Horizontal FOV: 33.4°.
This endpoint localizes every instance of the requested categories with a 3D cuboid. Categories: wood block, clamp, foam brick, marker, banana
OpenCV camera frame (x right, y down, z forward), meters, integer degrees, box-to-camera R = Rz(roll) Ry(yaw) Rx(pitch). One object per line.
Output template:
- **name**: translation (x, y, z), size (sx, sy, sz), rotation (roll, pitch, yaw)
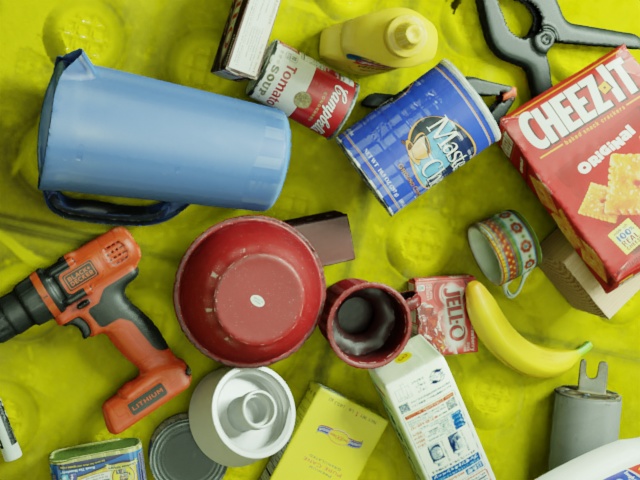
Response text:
- **wood block**: translation (0.353, -0.017, 1.214), size (0.206, 0.090, 0.090), rotation (-44, 103, -6)
- **clamp**: translation (0.139, -0.121, 1.181), size (0.171, 0.039, 0.120), rotation (-15, 105, -4)
- **clamp**: translation (0.245, -0.213, 1.197), size (0.210, 0.036, 0.164), rotation (34, 89, -15)
- **foam brick**: translation (-0.008, 0.001, 1.150), size (0.078, 0.053, 0.051), rotation (-12, 98, -13)
- **marker**: translation (-0.338, 0.172, 1.106), size (0.020, 0.020, 0.121), rotation (-19, 99, -11)
- **banana**: translation (0.226, 0.113, 1.213), size (0.197, 0.037, 0.069), rotation (27, 78, -30)

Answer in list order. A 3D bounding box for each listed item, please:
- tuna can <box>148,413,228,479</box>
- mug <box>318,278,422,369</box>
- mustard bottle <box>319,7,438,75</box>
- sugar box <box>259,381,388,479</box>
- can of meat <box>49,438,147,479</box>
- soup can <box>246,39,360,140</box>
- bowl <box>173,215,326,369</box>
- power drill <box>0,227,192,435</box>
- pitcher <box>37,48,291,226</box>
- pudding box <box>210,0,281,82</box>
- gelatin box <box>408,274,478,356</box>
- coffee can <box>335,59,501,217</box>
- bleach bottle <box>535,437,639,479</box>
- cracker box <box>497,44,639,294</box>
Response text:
- **tuna can**: translation (-0.142, 0.231, 1.151), size (0.086, 0.034, 0.086), rotation (-1, 96, -13)
- **mug**: translation (0.054, 0.081, 1.157), size (0.117, 0.081, 0.093), rotation (-24, 101, -9)
- **mustard bottle**: translation (0.066, -0.200, 1.076), size (0.096, 0.192, 0.058), rotation (5, 94, -14)
- **sugar box**: translation (-0.007, 0.254, 1.179), size (0.093, 0.048, 0.176), rotation (28, 88, -14)
- **can of meat**: translation (-0.231, 0.259, 1.122), size (0.102, 0.057, 0.084), rotation (-8, 95, -13)
- **soup can**: translation (-0.018, -0.159, 1.124), size (0.102, 0.068, 0.068), rotation (27, 89, -14)
- **bowl**: translation (-0.066, 0.057, 1.082), size (0.162, 0.055, 0.162), rotation (-1, 96, -13)
- **power drill**: translation (-0.235, 0.105, 1.105), size (0.184, 0.057, 0.187), rotation (-32, 102, -9)
- **pitcher**: translation (-0.161, -0.090, 1.077), size (0.242, 0.149, 0.145), rotation (9, 78, -17)
- **pudding box**: translation (-0.073, -0.221, 1.094), size (0.039, 0.090, 0.113), rotation (15, 92, -16)
- **gelatin box**: translation (0.139, 0.085, 1.205), size (0.073, 0.030, 0.089), rotation (-4, 97, -13)
- **coffee can**: translation (0.101, -0.106, 1.109), size (0.140, 0.103, 0.103), rotation (-36, 102, 2)
- **bleach bottle**: translation (0.316, 0.267, 1.169), size (0.250, 0.068, 0.102), rotation (-30, 104, -10)
- **cracker box**: translation (0.314, -0.077, 1.134), size (0.164, 0.072, 0.214), rotation (-31, 75, -4)
